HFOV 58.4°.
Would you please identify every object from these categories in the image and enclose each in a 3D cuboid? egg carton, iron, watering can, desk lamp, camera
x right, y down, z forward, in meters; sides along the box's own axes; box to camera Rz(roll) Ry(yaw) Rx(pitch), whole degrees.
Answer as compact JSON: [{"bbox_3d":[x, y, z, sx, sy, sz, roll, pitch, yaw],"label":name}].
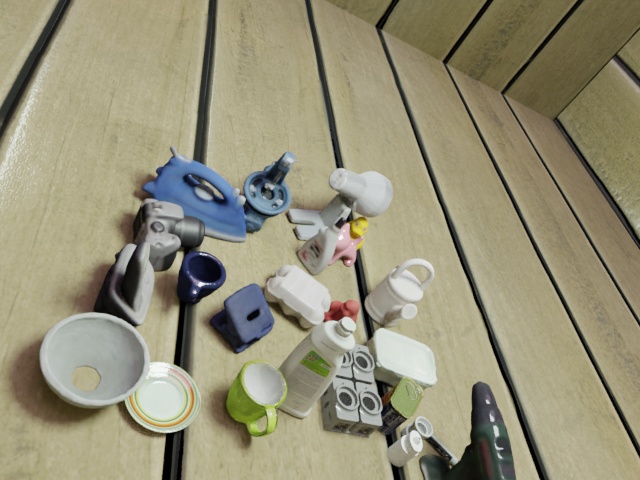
[{"bbox_3d":[-0.048,0.124,1.275,0.150,0.069,0.107,36,36,-2],"label":"egg carton"},{"bbox_3d":[-0.255,-0.103,1.290,0.259,0.141,0.118,29,37,-12],"label":"iron"},{"bbox_3d":[0.202,0.123,1.380,0.101,0.194,0.172,8,45,-34],"label":"watering can"},{"bbox_3d":[0.058,-0.095,1.482,0.204,0.213,0.117,2,49,-39],"label":"desk lamp"},{"bbox_3d":[-0.306,-0.017,1.188,0.137,0.100,0.143,9,44,-33],"label":"camera"}]

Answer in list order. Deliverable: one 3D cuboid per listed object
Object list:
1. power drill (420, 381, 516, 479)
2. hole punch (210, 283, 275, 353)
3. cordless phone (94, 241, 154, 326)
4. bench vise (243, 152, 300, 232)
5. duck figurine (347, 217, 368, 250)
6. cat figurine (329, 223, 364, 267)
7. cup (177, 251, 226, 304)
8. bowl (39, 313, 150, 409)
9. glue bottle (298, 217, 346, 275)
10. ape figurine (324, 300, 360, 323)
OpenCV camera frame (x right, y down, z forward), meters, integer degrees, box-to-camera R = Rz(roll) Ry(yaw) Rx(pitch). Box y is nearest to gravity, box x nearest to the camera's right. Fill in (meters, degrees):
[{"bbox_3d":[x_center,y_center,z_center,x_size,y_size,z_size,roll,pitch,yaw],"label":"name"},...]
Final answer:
[{"bbox_3d":[0.289,0.421,1.113,0.076,0.208,0.229,15,41,-28],"label":"power drill"},{"bbox_3d":[-0.144,0.154,1.144,0.101,0.091,0.109,45,37,11],"label":"hole punch"},{"bbox_3d":[-0.325,0.051,1.025,0.094,0.185,0.147,20,39,-22],"label":"cordless phone"},{"bbox_3d":[-0.123,-0.151,1.388,0.122,0.219,0.207,15,41,-27],"label":"bench vise"},{"bbox_3d":[0.099,-0.029,1.553,0.077,0.086,0.104,31,36,-8],"label":"duck figurine"},{"bbox_3d":[0.056,0.007,1.451,0.128,0.117,0.067,2,48,-39],"label":"cat figurine"},{"bbox_3d":[-0.245,0.092,1.124,0.092,0.095,0.118,27,37,-13],"label":"cup"},{"bbox_3d":[-0.365,0.204,0.918,0.168,0.074,0.167,23,38,-19],"label":"bowl"},{"bbox_3d":[0.013,0.005,1.369,0.037,0.173,0.078,-19,63,-49],"label":"glue bottle"},{"bbox_3d":[0.057,0.167,1.297,0.076,0.092,0.077,21,39,-21],"label":"ape figurine"}]
